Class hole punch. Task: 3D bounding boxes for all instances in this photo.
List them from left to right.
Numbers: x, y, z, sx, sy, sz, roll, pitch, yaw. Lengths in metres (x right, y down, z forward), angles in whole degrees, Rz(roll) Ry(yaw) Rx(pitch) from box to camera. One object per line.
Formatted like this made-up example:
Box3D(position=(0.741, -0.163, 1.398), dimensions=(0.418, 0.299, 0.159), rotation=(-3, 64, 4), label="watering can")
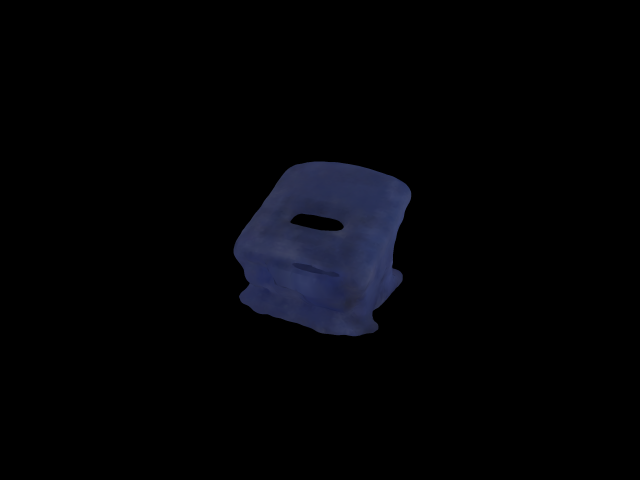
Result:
Box3D(position=(0.004, 0.001, 0.400), dimensions=(0.108, 0.091, 0.101), rotation=(12, 27, 25), label="hole punch")
